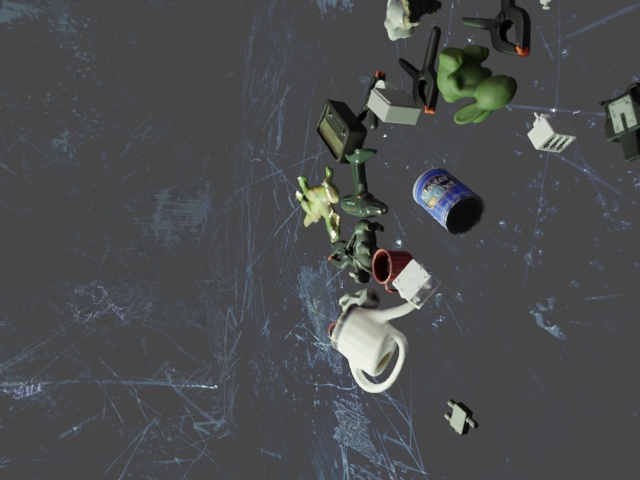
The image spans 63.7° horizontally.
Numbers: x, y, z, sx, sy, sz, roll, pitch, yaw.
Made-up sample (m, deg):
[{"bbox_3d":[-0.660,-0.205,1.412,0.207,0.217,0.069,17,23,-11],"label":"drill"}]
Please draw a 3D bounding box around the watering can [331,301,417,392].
[{"bbox_3d":[0.154,0.247,1.412,0.226,0.104,0.343,30,111,31],"label":"watering can"}]

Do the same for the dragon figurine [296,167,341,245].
[{"bbox_3d":[0.005,-0.089,1.762,0.400,0.122,0.248,99,158,-54],"label":"dragon figurine"}]

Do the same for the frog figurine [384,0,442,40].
[{"bbox_3d":[0.223,-0.603,1.364,0.138,0.121,0.160,-53,19,-4],"label":"frog figurine"}]
